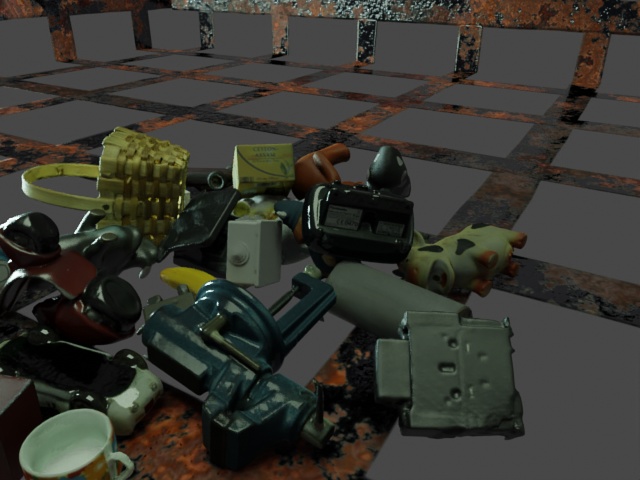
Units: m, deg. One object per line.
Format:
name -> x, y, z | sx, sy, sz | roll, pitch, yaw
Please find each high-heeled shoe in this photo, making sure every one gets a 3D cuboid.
high-heeled shoe -> 0.132, -0.139, 1.012 | 0.086, 0.145, 0.249 | 7, 29, 10

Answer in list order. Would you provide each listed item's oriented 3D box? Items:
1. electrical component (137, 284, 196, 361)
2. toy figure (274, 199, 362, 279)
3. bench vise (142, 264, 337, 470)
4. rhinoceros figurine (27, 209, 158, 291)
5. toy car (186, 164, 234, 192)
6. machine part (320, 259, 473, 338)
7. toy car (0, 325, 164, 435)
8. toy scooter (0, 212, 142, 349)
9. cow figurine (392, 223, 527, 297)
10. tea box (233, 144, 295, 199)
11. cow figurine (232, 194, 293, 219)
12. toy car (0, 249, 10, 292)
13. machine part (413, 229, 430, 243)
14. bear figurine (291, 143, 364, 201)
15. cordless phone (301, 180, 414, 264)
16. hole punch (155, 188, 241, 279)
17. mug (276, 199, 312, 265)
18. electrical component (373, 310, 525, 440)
electrical component -> -0.177, 0.099, 0.632 | 0.078, 0.045, 0.102 | -20, 34, -21
toy figure -> -0.003, -0.001, 0.751 | 0.058, 0.154, 0.064 | -40, 0, -20
bench vise -> -0.051, 0.103, 0.557 | 0.224, 0.128, 0.240 | 17, 37, 29
rhinoceros figurine -> -0.306, 0.023, 0.720 | 0.190, 0.112, 0.073 | -12, 42, -46
toy car -> -0.248, -0.122, 1.074 | 0.202, 0.053, 0.089 | 4, 16, 15
machine part -> 0.089, 0.083, 0.643 | 0.244, 0.079, 0.079 | 21, 33, 37
toy car -> -0.257, 0.141, 0.548 | 0.202, 0.056, 0.073 | 9, 34, 19
toy scooter -> -0.303, 0.065, 0.611 | 0.135, 0.183, 0.075 | -38, 17, 18
cow figurine -> 0.189, 0.025, 0.753 | 0.127, 0.085, 0.195 | 22, 30, 40
tea box -> -0.102, -0.110, 0.944 | 0.098, 0.068, 0.169 | -3, -8, -13
cow figurine -> -0.125, -0.044, 0.904 | 0.167, 0.068, 0.098 | -2, 21, -12
toy car -> -0.439, 0.063, 0.665 | 0.103, 0.109, 0.161 | 31, 22, 10
machine part -> 0.125, -0.004, 0.864 | 0.084, 0.039, 0.139 | -12, 30, -12
bear figurine -> 0.038, -0.086, 0.937 | 0.132, 0.120, 0.196 | -15, 32, -36
cordless phone -> 0.045, -0.044, 0.736 | 0.147, 0.088, 0.184 | 9, 20, -10
hole punch -> -0.156, -0.006, 0.792 | 0.116, 0.092, 0.142 | -3, 51, 36
mug -> -0.027, -0.002, 0.822 | 0.110, 0.080, 0.107 | 32, 50, 31
electrical component -> 0.119, 0.130, 0.516 | 0.134, 0.058, 0.115 | 1, 62, 0
